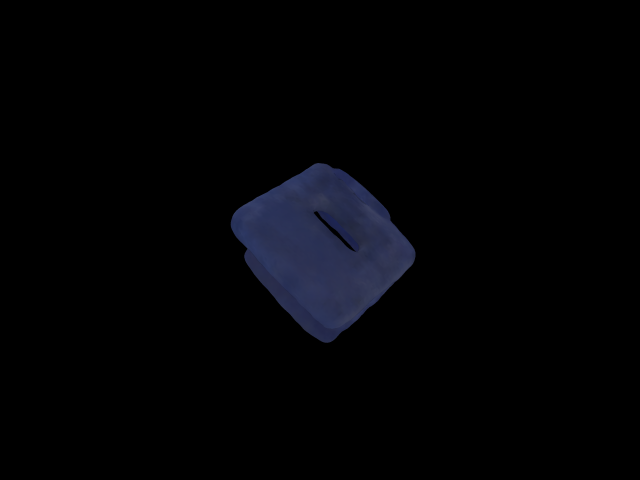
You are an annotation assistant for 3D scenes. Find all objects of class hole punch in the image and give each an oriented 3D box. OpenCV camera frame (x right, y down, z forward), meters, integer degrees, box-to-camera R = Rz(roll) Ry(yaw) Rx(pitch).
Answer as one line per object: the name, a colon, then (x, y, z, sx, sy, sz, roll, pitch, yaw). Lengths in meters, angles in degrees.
hole punch: (0.004, 0.001, 0.400, 0.101, 0.091, 0.108, -43, 78, -11)
